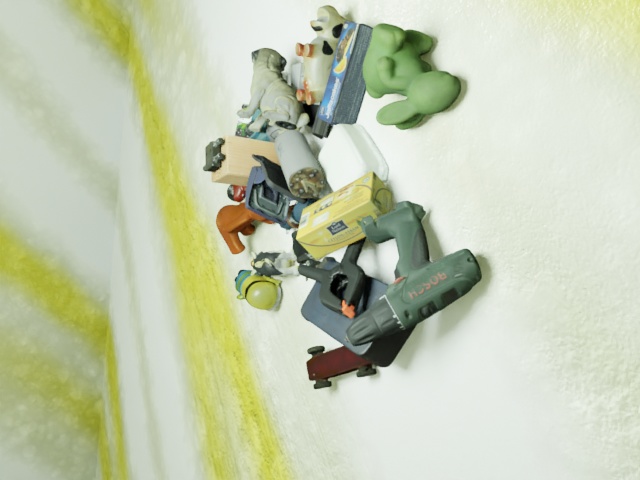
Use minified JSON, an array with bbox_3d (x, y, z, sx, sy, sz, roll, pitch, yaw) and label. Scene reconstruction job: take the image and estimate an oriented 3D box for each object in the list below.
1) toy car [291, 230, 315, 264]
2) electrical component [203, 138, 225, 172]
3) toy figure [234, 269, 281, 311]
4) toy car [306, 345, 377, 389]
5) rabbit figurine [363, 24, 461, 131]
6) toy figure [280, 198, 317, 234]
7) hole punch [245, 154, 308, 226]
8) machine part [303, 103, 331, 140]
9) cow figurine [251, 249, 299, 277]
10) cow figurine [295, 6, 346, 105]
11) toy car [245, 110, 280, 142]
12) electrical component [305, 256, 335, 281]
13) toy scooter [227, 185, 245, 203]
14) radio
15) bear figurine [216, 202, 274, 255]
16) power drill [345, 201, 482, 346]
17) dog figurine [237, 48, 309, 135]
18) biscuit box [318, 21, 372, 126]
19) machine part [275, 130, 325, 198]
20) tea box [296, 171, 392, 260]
[{"bbox_3d":[-0.002,-0.003,1.157,0.202,0.056,0.073,-32,67,53],"label":"toy car"},{"bbox_3d":[-0.236,-0.185,1.181,0.094,0.021,0.063,-23,68,54],"label":"electrical component"},{"bbox_3d":[-0.166,0.125,1.359,0.180,0.089,0.082,27,117,52],"label":"toy figure"},{"bbox_3d":[0.042,0.239,1.064,0.202,0.053,0.089,-33,64,45],"label":"toy car"},{"bbox_3d":[0.150,-0.262,0.902,0.170,0.121,0.159,45,117,32],"label":"rabbit figurine"},{"bbox_3d":[-0.047,-0.054,1.228,0.154,0.058,0.064,-20,64,59],"label":"toy figure"},{"bbox_3d":[-0.100,-0.105,1.158,0.092,0.142,0.116,-49,35,26],"label":"hole punch"},{"bbox_3d":[-0.013,-0.277,1.219,0.139,0.039,0.084,37,123,50],"label":"machine part"},{"bbox_3d":[-0.127,0.059,1.301,0.167,0.098,0.068,-6,88,56],"label":"cow figurine"},{"bbox_3d":[0.016,-0.388,1.130,0.086,0.127,0.194,30,126,54],"label":"cow figurine"},{"bbox_3d":[-0.107,-0.291,1.319,0.103,0.109,0.161,11,85,34],"label":"toy car"},{"bbox_3d":[0.007,0.080,1.142,0.078,0.045,0.102,-55,45,41],"label":"electrical component"},{"bbox_3d":[-0.184,-0.188,1.423,0.135,0.075,0.183,5,81,52],"label":"toy scooter"},{"bbox_3d":[0.068,0.128,0.979,0.230,0.073,0.131,23,80,56],"label":"radio"},{"bbox_3d":[-0.166,-0.058,1.382,0.196,0.131,0.120,-15,35,26],"label":"bear figurine"},{"bbox_3d":[0.124,0.044,0.862,0.232,0.085,0.207,-26,41,13],"label":"power drill"},{"bbox_3d":[-0.088,-0.344,1.216,0.121,0.172,0.190,67,-144,-78],"label":"dog figurine"},{"bbox_3d":[0.059,-0.332,1.091,0.059,0.063,0.202,41,120,52],"label":"biscuit box"},{"bbox_3d":[-0.046,-0.164,1.142,0.079,0.079,0.243,-63,30,31],"label":"machine part"},{"bbox_3d":[0.046,-0.044,0.997,0.170,0.068,0.098,-25,33,29],"label":"tea box"}]
